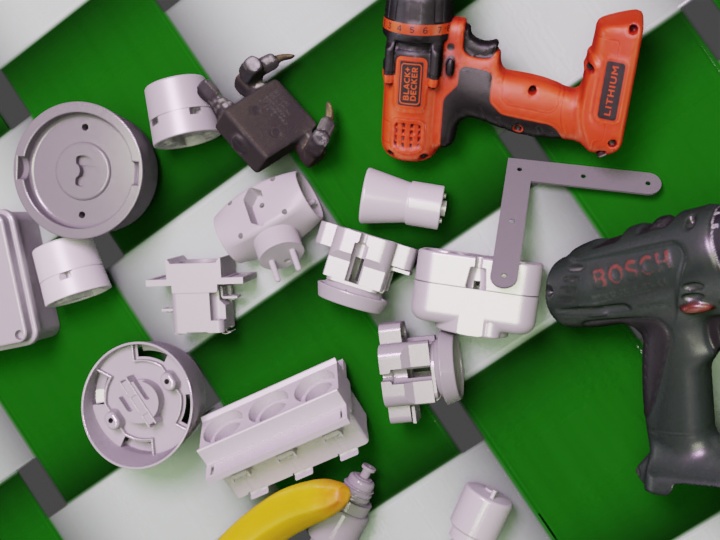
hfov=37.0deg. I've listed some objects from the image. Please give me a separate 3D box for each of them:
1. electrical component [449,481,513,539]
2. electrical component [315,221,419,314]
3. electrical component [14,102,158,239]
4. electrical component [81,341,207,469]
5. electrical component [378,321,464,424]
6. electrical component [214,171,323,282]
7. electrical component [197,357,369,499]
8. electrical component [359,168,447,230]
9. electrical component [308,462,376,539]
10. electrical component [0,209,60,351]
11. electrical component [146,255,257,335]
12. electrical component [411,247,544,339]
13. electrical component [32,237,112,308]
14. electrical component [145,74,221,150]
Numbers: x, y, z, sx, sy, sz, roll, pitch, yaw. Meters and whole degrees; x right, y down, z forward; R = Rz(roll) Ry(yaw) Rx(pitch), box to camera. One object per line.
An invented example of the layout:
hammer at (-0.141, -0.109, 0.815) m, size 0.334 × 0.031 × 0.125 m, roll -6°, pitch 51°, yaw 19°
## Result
electrical component at (0.089, 0.204, 0.846) m, size 0.040 × 0.040 × 0.078 m, roll 24°, pitch 97°, yaw 8°
electrical component at (0.000, 0.000, 0.842) m, size 0.078 × 0.058 × 0.057 m, roll 17°, pitch 93°, yaw 9°
electrical component at (-0.217, -0.080, 0.873) m, size 0.108 × 0.060 × 0.108 m, roll 1°, pitch 93°, yaw 10°
electrical component at (-0.175, 0.106, 0.874) m, size 0.099 × 0.064 × 0.099 m, roll 1°, pitch 93°, yaw 10°
electrical component at (0.049, 0.078, 0.838) m, size 0.057 × 0.058 × 0.078 m, roll -7°, pitch 92°, yaw 13°
electrical component at (-0.067, -0.027, 0.849) m, size 0.077 × 0.043 × 0.079 m, roll -28°, pitch 60°, yaw 12°
electrical component at (-0.059, 0.128, 0.852) m, size 0.121 × 0.078 × 0.063 m, roll -25°, pitch 118°, yaw 10°
electrical component at (0.035, -0.053, 0.842) m, size 0.065 × 0.044 × 0.044 m, roll 10°, pitch 95°, yaw 4°
electrical component at (-0.010, 0.191, 0.862) m, size 0.040 × 0.040 × 0.078 m, roll 28°, pitch 97°, yaw 7°
electrical component at (-0.306, 0.011, 0.895) m, size 0.078 × 0.057 × 0.113 m, roll -12°, pitch 91°, yaw 10°
electrical component at (-0.127, 0.020, 0.873) m, size 0.081 × 0.042 × 0.063 m, roll -2°, pitch 97°, yaw 11°
electrical component at (0.090, 0.018, 0.829) m, size 0.095 × 0.054 × 0.059 m, roll 8°, pitch 94°, yaw 9°
electrical component at (-0.238, 0.000, 0.885) m, size 0.055 × 0.055 × 0.047 m, roll -20°, pitch 86°, yaw 10°
electrical component at (-0.143, -0.127, 0.862) m, size 0.055 × 0.055 × 0.047 m, roll -14°, pitch 87°, yaw 10°
